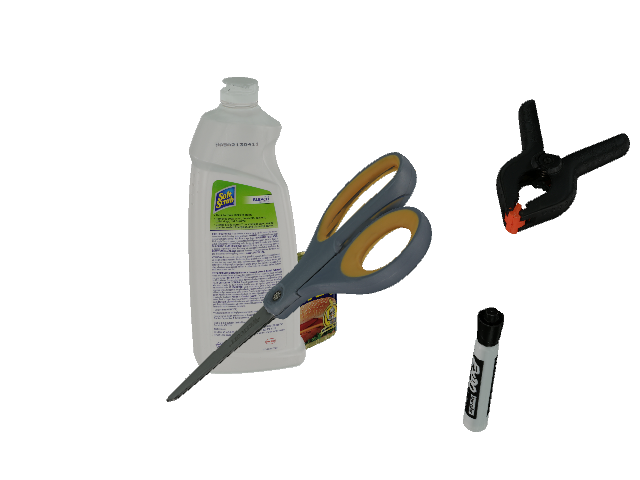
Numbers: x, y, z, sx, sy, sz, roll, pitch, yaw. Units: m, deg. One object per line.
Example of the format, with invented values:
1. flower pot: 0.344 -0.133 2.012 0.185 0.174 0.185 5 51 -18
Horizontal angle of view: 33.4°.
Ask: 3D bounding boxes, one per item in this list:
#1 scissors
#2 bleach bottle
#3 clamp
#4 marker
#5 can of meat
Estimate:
1. scissors: -0.009 0.036 0.600 0.016 0.202 0.096 38 3 -34
2. bleach bottle: -0.061 -0.013 0.908 0.102 0.251 0.068 -4 21 -16
3. clamp: 0.223 -0.078 1.088 0.120 0.039 0.171 29 55 30
4. marker: 0.120 0.095 0.785 0.020 0.121 0.020 0 41 0
5. can of meat: -0.026 0.067 1.121 0.058 0.084 0.101 18 26 40
